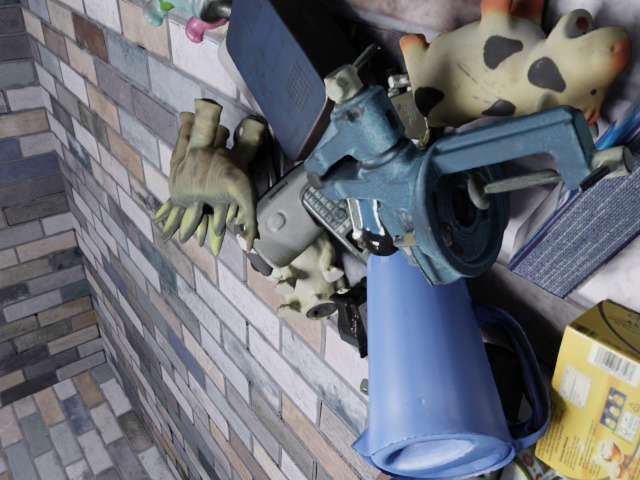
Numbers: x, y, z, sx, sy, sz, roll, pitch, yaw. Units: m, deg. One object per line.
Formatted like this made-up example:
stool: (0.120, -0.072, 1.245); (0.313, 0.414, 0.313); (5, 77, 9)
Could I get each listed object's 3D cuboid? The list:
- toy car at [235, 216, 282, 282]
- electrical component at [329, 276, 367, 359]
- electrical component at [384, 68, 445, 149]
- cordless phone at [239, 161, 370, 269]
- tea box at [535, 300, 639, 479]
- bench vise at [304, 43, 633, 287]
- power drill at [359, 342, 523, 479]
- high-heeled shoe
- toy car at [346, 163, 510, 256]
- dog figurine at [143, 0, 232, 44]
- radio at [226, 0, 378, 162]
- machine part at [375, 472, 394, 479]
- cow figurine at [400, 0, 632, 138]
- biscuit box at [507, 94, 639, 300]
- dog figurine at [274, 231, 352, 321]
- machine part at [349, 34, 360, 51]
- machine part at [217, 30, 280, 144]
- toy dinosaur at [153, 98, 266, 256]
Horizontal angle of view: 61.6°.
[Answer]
toy car: (-0.116, -0.020, 0.976); (0.201, 0.056, 0.073); (65, 154, 8)
electrical component: (0.064, 0.119, 0.768); (0.048, 0.075, 0.119); (12, 121, 56)
electrical component: (0.101, -0.141, 0.593); (0.078, 0.045, 0.102); (8, 115, 52)
cordless phone: (-0.002, -0.002, 0.724); (0.184, 0.146, 0.088); (43, 164, 8)
tea box: (0.269, 0.154, 0.492); (0.098, 0.068, 0.169); (33, 134, 43)
bench vise: (0.109, -0.060, 0.430); (0.241, 0.129, 0.223); (-8, 114, 47)
power drill: (0.135, 0.212, 0.649); (0.207, 0.086, 0.232); (34, 106, 60)
high-heeled shoe: (-0.093, -0.072, 0.872); (0.145, 0.086, 0.248); (-38, 65, 64)
toy car: (0.112, -0.043, 0.572); (0.162, 0.103, 0.109); (-12, 101, 13)
dog figurine: (-0.145, -0.378, 0.762); (0.219, 0.108, 0.191); (-8, 73, 41)
radio: (-0.034, -0.215, 0.654); (0.230, 0.073, 0.131); (61, 148, 23)
machine part: (0.158, 0.379, 0.694); (0.201, 0.087, 0.201); (38, 102, 38)
cow figurine: (0.163, -0.141, 0.465); (0.195, 0.085, 0.127); (0, 102, 53)
biscuit box: (0.232, -0.037, 0.427); (0.063, 0.059, 0.202); (29, 139, 4)
dog figurine: (-0.025, 0.017, 0.847); (0.172, 0.121, 0.191); (91, 167, -52)
machine part: (-0.005, -0.249, 0.696); (0.139, 0.039, 0.084); (34, 126, 45)
machine part: (-0.078, -0.225, 0.778); (0.243, 0.079, 0.079); (55, 145, 19)
toy dinosaur: (-0.148, -0.081, 0.733); (0.472, 0.105, 0.198); (18, 92, 67)
